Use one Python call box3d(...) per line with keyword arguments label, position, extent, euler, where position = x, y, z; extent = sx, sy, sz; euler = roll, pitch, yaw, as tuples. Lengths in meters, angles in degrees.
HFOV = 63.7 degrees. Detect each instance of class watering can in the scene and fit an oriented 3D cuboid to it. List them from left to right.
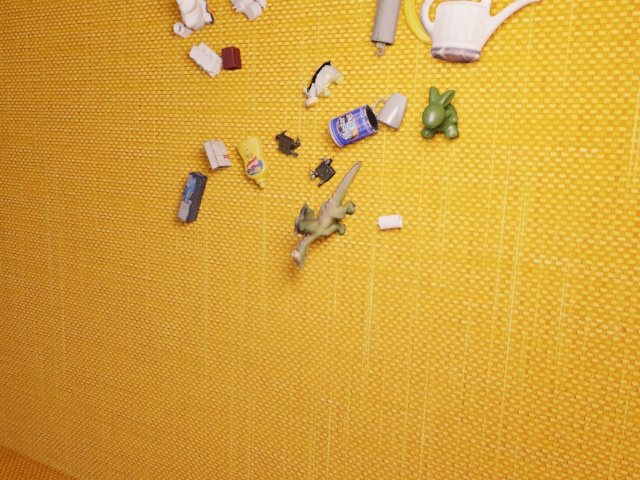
box3d(label="watering can", position=(0.463, -0.643, 1.540), extent=(0.349, 0.105, 0.222), euler=(13, 104, 24))

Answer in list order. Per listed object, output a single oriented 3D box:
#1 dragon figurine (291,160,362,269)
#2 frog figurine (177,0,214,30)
box3d(label="dragon figurine", position=(0.005, -0.089, 1.762), extent=(0.123, 0.244, 0.404), euler=(30, 111, 24))
box3d(label="frog figurine", position=(-0.495, -0.872, 1.949), extent=(0.122, 0.160, 0.137), euler=(-2, 97, 28))
